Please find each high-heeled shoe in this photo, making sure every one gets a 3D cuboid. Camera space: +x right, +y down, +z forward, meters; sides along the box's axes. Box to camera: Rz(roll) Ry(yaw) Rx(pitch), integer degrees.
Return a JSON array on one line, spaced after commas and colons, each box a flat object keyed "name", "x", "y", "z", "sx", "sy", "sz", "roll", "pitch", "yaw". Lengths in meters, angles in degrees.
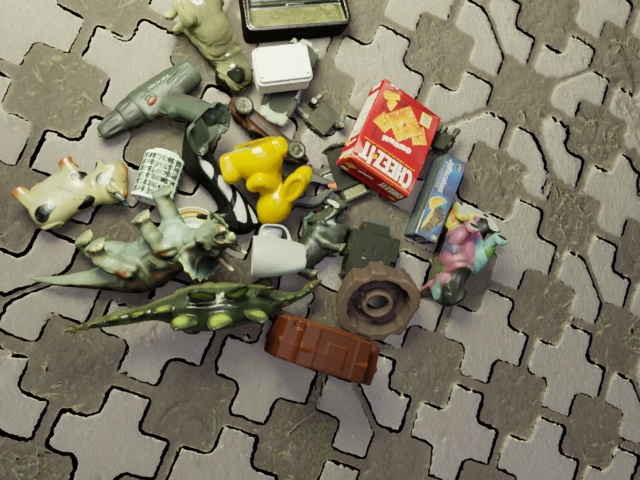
[{"name": "high-heeled shoe", "x": -0.197, "y": -0.132, "z": 1.099, "sx": 0.145, "sy": 0.086, "sz": 0.248, "roll": 0, "pitch": 77, "yaw": -36}]

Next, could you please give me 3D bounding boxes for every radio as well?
[{"name": "radio", "x": -0.058, "y": -0.504, "z": 1.153, "sx": 0.230, "sy": 0.073, "sz": 0.131, "roll": -10, "pitch": 89, "yaw": -16}]

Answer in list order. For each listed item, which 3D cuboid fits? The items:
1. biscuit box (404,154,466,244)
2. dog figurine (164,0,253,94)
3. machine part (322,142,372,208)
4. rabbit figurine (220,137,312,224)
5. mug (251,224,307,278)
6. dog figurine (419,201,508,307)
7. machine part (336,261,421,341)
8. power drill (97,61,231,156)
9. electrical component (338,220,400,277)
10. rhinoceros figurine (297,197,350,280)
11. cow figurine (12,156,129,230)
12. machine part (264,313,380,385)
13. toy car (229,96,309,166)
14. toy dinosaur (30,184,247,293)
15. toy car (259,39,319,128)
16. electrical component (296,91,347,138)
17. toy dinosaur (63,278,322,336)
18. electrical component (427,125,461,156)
[{"name": "biscuit box", "x": 0.261, "y": -0.092, "z": 1.216, "sx": 0.059, "sy": 0.063, "sz": 0.202, "roll": 25, "pitch": 81, "yaw": -14}, {"name": "dog figurine", "x": -0.198, "y": -0.397, "z": 1.064, "sx": 0.121, "sy": 0.172, "sz": 0.190, "roll": -39, "pitch": 89, "yaw": -3}, {"name": "machine part", "x": 0.057, "y": -0.147, "z": 1.180, "sx": 0.084, "sy": 0.039, "sz": 0.138, "roll": -27, "pitch": 95, "yaw": -7}, {"name": "rabbit figurine", "x": -0.097, "y": -0.115, "z": 1.070, "sx": 0.162, "sy": 0.122, "sz": 0.173, "roll": -10, "pitch": 107, "yaw": 10}, {"name": "mug", "x": -0.081, "y": 0.024, "z": 1.064, "sx": 0.107, "sy": 0.080, "sz": 0.109, "roll": 4, "pitch": 69, "yaw": -10}, {"name": "dog figurine", "x": 0.302, "y": 0.045, "z": 1.204, "sx": 0.108, "sy": 0.192, "sz": 0.219, "roll": 22, "pitch": 115, "yaw": -15}, {"name": "machine part", "x": 0.119, "y": 0.128, "z": 1.131, "sx": 0.179, "sy": 0.056, "sz": 0.179, "roll": -2, "pitch": 118, "yaw": -4}, {"name": "power drill", "x": -0.289, "y": -0.239, "z": 1.038, "sx": 0.208, "sy": 0.085, "sz": 0.232, "roll": 29, "pitch": 67, "yaw": 31}, {"name": "electrical component", "x": 0.108, "y": 0.026, "z": 1.170, "sx": 0.115, "sy": 0.058, "sz": 0.134, "roll": 12, "pitch": 84, "yaw": -16}, {"name": "rhinoceros figurine", "x": -0.002, "y": -0.003, "z": 1.139, "sx": 0.112, "sy": 0.073, "sz": 0.190, "roll": 39, "pitch": 82, "yaw": 5}, {"name": "cow figurine", "x": -0.452, "y": -0.089, "z": 1.016, "sx": 0.195, "sy": 0.085, "sz": 0.127, "roll": -37, "pitch": 90, "yaw": -17}, {"name": "machine part", "x": 0.002, "y": 0.210, "z": 1.054, "sx": 0.201, "sy": 0.201, "sz": 0.087, "roll": 20, "pitch": 78, "yaw": -13}, {"name": "toy car", "x": -0.109, "y": -0.218, "z": 1.113, "sx": 0.202, "sy": 0.089, "sz": 0.053, "roll": 40, "pitch": 77, "yaw": -11}, {"name": "toy dinosaur", "x": -0.324, "y": 0.036, "z": 1.011, "sx": 0.405, "sy": 0.131, "sz": 0.192, "roll": -25, "pitch": 118, "yaw": 16}, {"name": "toy car", "x": -0.066, "y": -0.338, "z": 1.151, "sx": 0.073, "sy": 0.056, "sz": 0.201, "roll": 24, "pitch": 79, "yaw": -5}, {"name": "electrical component", "x": 0.008, "y": -0.272, "z": 1.170, "sx": 0.102, "sy": 0.045, "sz": 0.078, "roll": 46, "pitch": 75, "yaw": -8}, {"name": "toy dinosaur", "x": -0.214, "y": 0.124, "z": 1.006, "sx": 0.471, "sy": 0.198, "sz": 0.105, "roll": -11, "pitch": 86, "yaw": -17}, {"name": "electrical component", "x": 0.276, "y": -0.223, "z": 1.229, "sx": 0.094, "sy": 0.063, "sz": 0.021, "roll": -50, "pitch": 136, "yaw": -12}]
